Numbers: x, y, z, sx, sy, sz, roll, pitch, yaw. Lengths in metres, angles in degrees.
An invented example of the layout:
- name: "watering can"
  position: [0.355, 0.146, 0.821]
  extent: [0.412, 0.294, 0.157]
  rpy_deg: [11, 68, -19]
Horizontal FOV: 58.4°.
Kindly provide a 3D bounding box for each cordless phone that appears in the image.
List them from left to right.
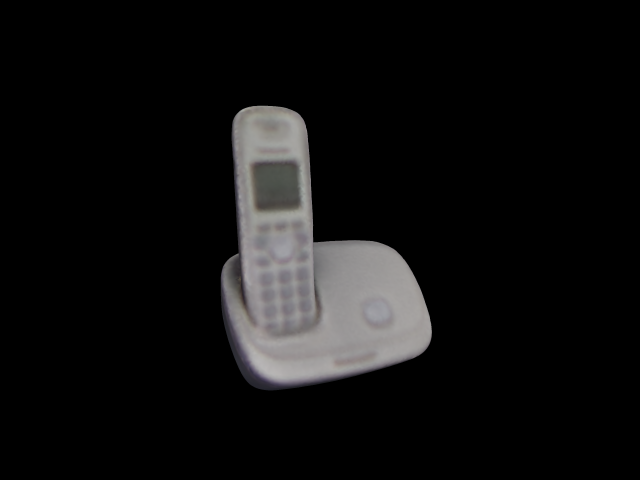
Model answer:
- name: "cordless phone"
  position: [0.004, 0.001, 0.400]
  extent: [0.148, 0.185, 0.094]
  rpy_deg: [-6, 13, -27]
